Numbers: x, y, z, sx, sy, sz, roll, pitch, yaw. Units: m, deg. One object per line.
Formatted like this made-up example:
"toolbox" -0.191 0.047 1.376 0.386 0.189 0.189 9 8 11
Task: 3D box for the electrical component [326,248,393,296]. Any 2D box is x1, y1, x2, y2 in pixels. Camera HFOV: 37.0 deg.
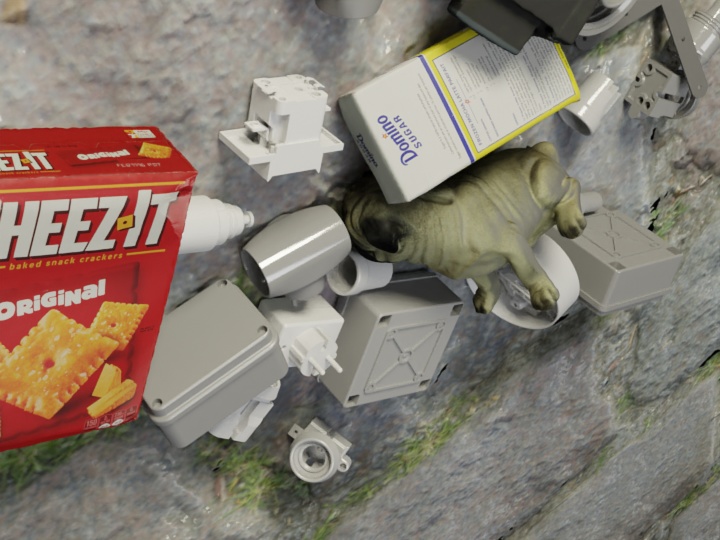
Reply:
"electrical component" 0.000 0.000 0.913 0.046 0.040 0.040 -6 128 -47

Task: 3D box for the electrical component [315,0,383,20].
"electrical component" -0.019 -0.204 0.698 0.079 0.044 0.077 -19 136 -31

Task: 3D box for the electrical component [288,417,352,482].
"electrical component" -0.040 0.171 1.010 0.048 0.066 0.055 -54 176 10

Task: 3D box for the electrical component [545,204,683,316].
"electrical component" 0.246 -0.013 1.080 0.109 0.109 0.056 -12 129 -37

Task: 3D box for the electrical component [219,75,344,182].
"electrical component" -0.054 -0.103 0.763 0.081 0.042 0.063 -15 130 -36

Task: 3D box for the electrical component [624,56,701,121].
"electrical component" 0.293 -0.171 1.030 0.055 0.048 0.066 5 122 -37

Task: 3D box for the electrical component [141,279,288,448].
"electrical component" -0.122 0.070 0.828 0.113 0.078 0.057 -35 145 -14

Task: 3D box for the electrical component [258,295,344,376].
"electrical component" -0.044 0.062 0.896 0.066 0.077 0.047 -3 126 -42

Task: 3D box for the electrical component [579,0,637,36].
"electrical component" 0.185 -0.237 0.850 0.108 0.060 0.108 -26 139 -25

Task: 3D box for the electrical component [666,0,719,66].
"electrical component" 0.322 -0.223 1.009 0.062 0.043 0.043 -52 143 8

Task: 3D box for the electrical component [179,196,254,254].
"electrical component" -0.112 -0.034 0.772 0.078 0.040 0.040 -8 129 -40

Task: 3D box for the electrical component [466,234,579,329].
"electrical component" 0.158 0.010 1.029 0.064 0.099 0.099 -36 143 -24

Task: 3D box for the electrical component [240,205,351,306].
"electrical component" -0.049 -0.003 0.858 0.077 0.044 0.079 -30 141 -20

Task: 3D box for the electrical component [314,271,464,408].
"electrical component" 0.026 0.062 0.980 0.109 0.056 0.108 -7 129 -40

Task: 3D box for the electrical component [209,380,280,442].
"electrical component" -0.104 0.102 0.894 0.057 0.058 0.078 -52 142 12

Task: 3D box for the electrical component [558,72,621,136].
"electrical component" 0.208 -0.151 0.973 0.046 0.040 0.040 -50 144 -5
